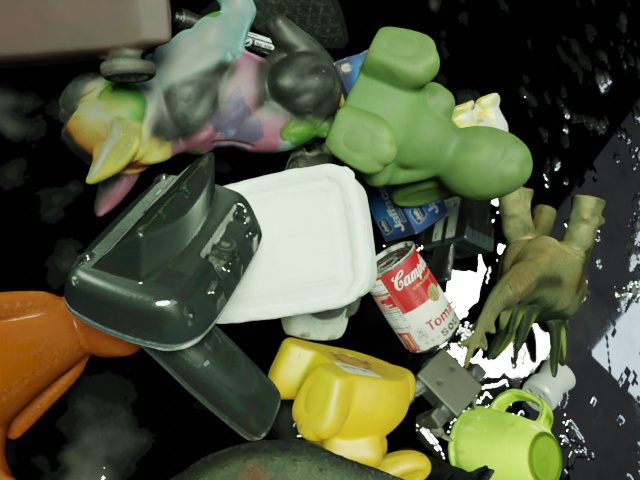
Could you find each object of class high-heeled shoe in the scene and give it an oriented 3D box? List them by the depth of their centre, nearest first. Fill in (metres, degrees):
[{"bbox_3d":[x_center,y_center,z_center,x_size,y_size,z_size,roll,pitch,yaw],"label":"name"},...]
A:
[{"bbox_3d":[-0.070,-0.303,0.567,0.248,0.086,0.145,28,35,-42],"label":"high-heeled shoe"}]

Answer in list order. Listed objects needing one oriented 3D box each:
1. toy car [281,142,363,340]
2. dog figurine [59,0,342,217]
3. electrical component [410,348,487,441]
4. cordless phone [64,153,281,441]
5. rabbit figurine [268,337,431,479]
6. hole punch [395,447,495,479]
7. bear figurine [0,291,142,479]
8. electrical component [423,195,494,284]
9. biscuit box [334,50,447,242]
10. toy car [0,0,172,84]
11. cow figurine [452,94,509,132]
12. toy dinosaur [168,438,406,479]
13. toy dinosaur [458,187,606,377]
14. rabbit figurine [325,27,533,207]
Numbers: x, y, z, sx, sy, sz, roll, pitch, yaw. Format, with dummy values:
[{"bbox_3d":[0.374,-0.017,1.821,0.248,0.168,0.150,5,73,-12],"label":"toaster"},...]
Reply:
[{"bbox_3d":[-0.001,-0.002,0.539,0.073,0.056,0.201,7,75,-23],"label":"toy car"},{"bbox_3d":[-0.104,-0.100,0.463,0.191,0.108,0.219,36,68,-5],"label":"dog figurine"},{"bbox_3d":[0.140,0.171,0.599,0.078,0.045,0.102,39,56,13],"label":"electrical component"},{"bbox_3d":[-0.075,0.044,0.398,0.184,0.089,0.147,52,33,-21],"label":"cordless phone"},{"bbox_3d":[0.015,0.191,0.494,0.162,0.122,0.173,21,84,-36],"label":"rabbit figurine"},{"bbox_3d":[0.099,0.278,0.513,0.142,0.116,0.092,-27,103,-32],"label":"hole punch"},{"bbox_3d":[-0.178,0.080,0.379,0.196,0.132,0.120,-23,122,-29],"label":"bear figurine"},{"bbox_3d":[0.162,-0.002,0.625,0.047,0.075,0.119,21,66,-26],"label":"electrical component"},{"bbox_3d":[0.065,-0.100,0.594,0.059,0.063,0.202,-30,96,-30],"label":"biscuit box"},{"bbox_3d":[-0.206,-0.156,0.398,0.202,0.053,0.089,-4,92,4],"label":"toy car"},{"bbox_3d":[0.173,-0.108,0.658,0.167,0.068,0.098,-37,107,-36],"label":"cow figurine"},{"bbox_3d":[-0.057,0.210,0.367,0.405,0.131,0.192,-27,107,-9],"label":"toy dinosaur"},{"bbox_3d":[0.244,0.044,0.591,0.471,0.105,0.198,7,91,-55],"label":"toy dinosaur"},{"bbox_3d":[0.097,-0.078,0.485,0.170,0.159,0.121,25,78,2],"label":"rabbit figurine"}]
